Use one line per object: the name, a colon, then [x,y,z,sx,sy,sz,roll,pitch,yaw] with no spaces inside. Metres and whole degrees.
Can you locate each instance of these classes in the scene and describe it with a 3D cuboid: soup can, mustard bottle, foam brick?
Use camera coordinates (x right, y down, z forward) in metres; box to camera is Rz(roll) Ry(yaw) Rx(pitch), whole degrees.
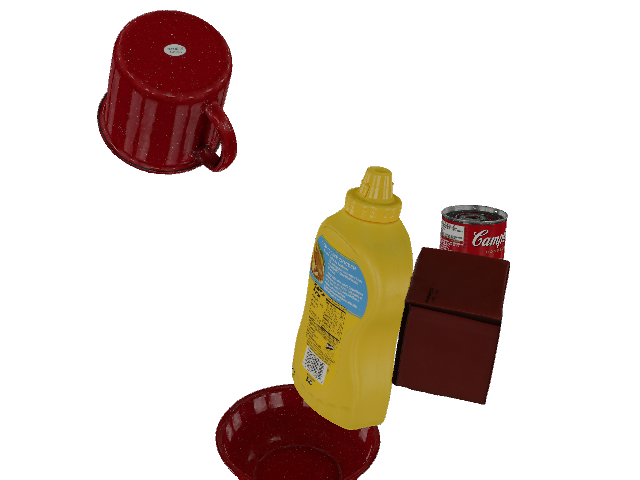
soup can: [0.157,0.020,1.113,0.068,0.102,0.068,2,16,-1]
mustard bottle: [0.027,0.037,0.795,0.058,0.192,0.096,-4,26,-29]
foam brick: [0.073,0.044,0.587,0.053,0.051,0.078,11,24,10]

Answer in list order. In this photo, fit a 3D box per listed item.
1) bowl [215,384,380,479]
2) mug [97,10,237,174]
bowl: [-0.022,0.212,1.056,0.162,0.055,0.162,1,30,0]
mug: [-0.100,-0.098,0.750,0.093,0.117,0.082,-32,-17,-29]
